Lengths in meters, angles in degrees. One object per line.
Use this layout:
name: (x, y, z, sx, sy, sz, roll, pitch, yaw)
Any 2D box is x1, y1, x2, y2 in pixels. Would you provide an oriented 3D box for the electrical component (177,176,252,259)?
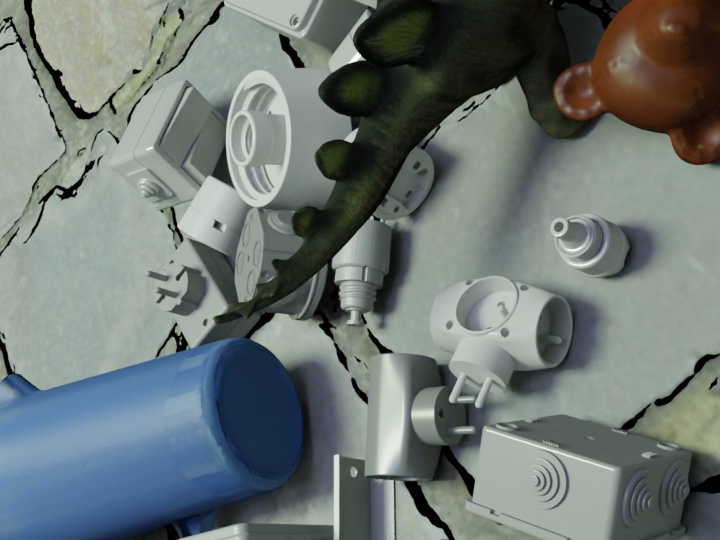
electrical component: (-0.106, -0.041, 0.836, 0.055, 0.055, 0.047, 29, 92, 41)

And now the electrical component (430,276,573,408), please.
electrical component: (0.078, 0.048, 0.653, 0.077, 0.044, 0.079, 6, 58, 40)

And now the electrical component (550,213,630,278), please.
electrical component: (0.131, -0.017, 0.628, 0.035, 0.061, 0.035, -13, 68, 36)

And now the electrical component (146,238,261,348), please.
electrical component: (-0.131, 0.017, 0.823, 0.047, 0.076, 0.083, -49, 52, 17)

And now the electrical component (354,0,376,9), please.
electrical component: (0.042, -0.219, 0.744, 0.078, 0.057, 0.113, -35, 45, -24)

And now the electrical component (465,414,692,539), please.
electrical component: (0.119, 0.112, 0.574, 0.100, 0.100, 0.048, 12, 97, 41)

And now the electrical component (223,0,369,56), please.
electrical component: (-0.039, -0.235, 0.839, 0.109, 0.056, 0.108, 32, 97, 41)

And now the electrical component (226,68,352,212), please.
electrical component: (-0.060, -0.095, 0.785, 0.108, 0.060, 0.108, 6, 97, 56)

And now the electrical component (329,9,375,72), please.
electrical component: (0.011, -0.151, 0.774, 0.047, 0.055, 0.055, -46, 53, 24)

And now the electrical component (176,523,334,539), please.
electrical component: (-0.075, 0.202, 0.697, 0.109, 0.109, 0.056, -22, 66, 33)

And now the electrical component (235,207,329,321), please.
electrical component: (-0.056, -0.005, 0.767, 0.080, 0.051, 0.080, -173, 90, -69)

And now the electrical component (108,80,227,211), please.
electrical component: (-0.151, -0.096, 0.864, 0.061, 0.061, 0.096, -14, 45, 36)

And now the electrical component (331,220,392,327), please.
electrical component: (0.000, 0.000, 0.744, 0.040, 0.040, 0.078, -6, 73, 38)

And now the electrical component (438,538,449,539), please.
electrical component: (0.057, 0.233, 0.616, 0.074, 0.052, 0.138, 13, 85, 41)

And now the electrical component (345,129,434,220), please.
electrical component: (0.016, -0.069, 0.744, 0.055, 0.055, 0.047, -57, 46, 10)

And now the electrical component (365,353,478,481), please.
electrical component: (0.040, 0.093, 0.680, 0.079, 0.043, 0.077, -9, 71, 37)
